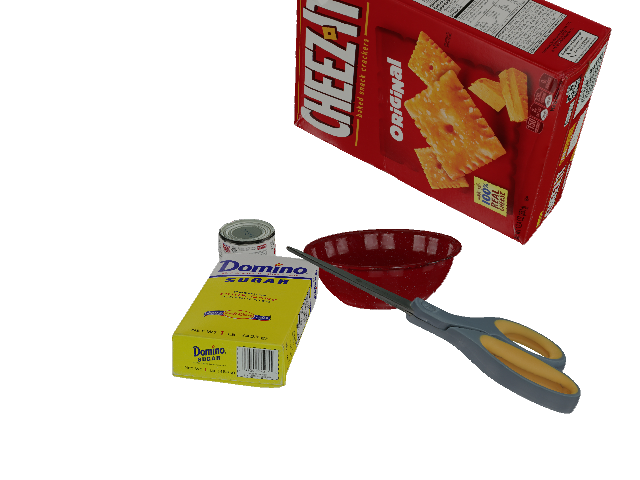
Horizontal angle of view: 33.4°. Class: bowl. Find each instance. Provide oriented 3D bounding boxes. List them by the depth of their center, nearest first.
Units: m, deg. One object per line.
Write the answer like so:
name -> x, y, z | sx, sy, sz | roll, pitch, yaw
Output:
bowl -> 0.064, 0.032, 1.091 | 0.162, 0.055, 0.162 | -3, 13, 1

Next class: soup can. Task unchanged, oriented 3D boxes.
soup can -> -0.087, 0.033, 1.270 | 0.068, 0.102, 0.068 | 0, 25, 0

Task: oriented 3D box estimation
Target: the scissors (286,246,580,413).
scissors -> 0.079, 0.047, 0.690 | 0.202, 0.016, 0.096 | 32, 20, 17

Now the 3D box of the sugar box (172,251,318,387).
sugar box -> -0.060, 0.063, 0.920 | 0.093, 0.048, 0.176 | 6, 25, 7

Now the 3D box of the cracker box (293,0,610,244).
cracker box -> 0.083, -0.113, 0.775 | 0.214, 0.164, 0.072 | 29, 54, 20
